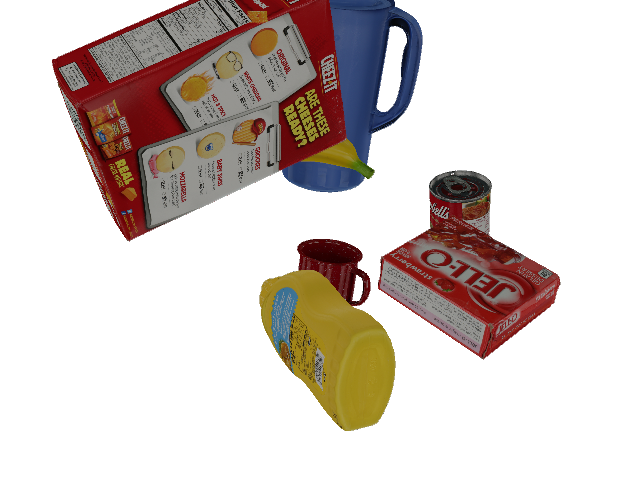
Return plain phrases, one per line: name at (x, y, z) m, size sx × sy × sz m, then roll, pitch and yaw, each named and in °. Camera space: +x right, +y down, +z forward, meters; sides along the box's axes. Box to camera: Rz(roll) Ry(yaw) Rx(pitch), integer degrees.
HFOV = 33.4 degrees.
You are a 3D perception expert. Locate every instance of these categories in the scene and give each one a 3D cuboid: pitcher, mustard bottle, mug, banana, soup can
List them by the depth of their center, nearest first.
mustard bottle at (-0.006, 0.080, 0.940) m, size 0.058 × 0.096 × 0.192 m, roll -11°, pitch 27°, yaw -25°
banana at (-0.034, -0.088, 1.107) m, size 0.197 × 0.037 × 0.070 m, roll -9°, pitch 47°, yaw -34°
soup can at (0.156, -0.018, 1.185) m, size 0.068 × 0.102 × 0.068 m, roll -4°, pitch 32°, yaw 2°
pitcher at (0.024, -0.186, 1.316) m, size 0.144 × 0.243 × 0.149 m, roll -9°, pitch 29°, yaw -27°
mug at (0.019, 0.055, 1.506) m, size 0.117 × 0.081 × 0.093 m, roll 18°, pitch 24°, yaw 27°

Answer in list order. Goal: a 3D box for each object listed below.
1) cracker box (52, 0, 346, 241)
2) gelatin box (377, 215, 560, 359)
cracker box at (-0.092, -0.114, 0.871) m, size 0.213 × 0.072 × 0.164 m, roll -27°, pitch -37°, yaw -13°
gelatin box at (0.093, 0.026, 0.672) m, size 0.089 × 0.030 × 0.073 m, roll 33°, pitch 45°, yaw 32°
